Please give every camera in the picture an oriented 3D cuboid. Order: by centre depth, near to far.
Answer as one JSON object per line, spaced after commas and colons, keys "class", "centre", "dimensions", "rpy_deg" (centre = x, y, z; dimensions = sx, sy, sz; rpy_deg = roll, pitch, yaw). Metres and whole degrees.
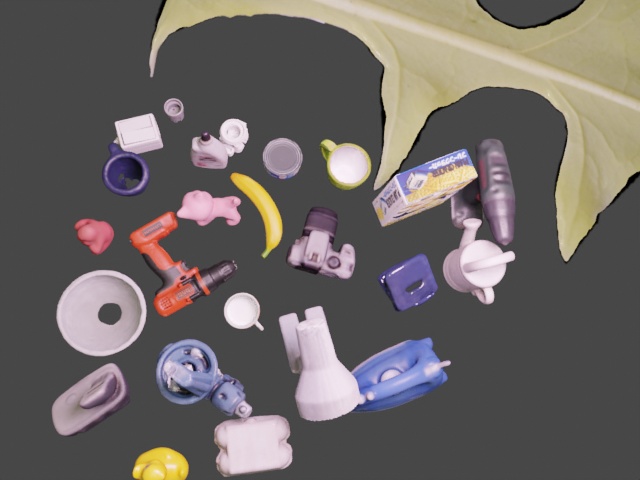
{"class": "camera", "centre": [0.011, 0.004, 1.208], "dimensions": [0.143, 0.100, 0.137], "rpy_deg": [15, 78, -4]}

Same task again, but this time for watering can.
{"class": "watering can", "centre": [0.330, 0.044, 1.194], "dimensions": [0.101, 0.194, 0.173], "rpy_deg": [-34, 85, -12]}

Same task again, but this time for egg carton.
{"class": "egg carton", "centre": [-0.132, 0.405, 1.133], "dimensions": [0.150, 0.069, 0.107], "rpy_deg": [-6, 81, -8]}

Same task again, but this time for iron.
{"class": "iron", "centre": [0.139, 0.290, 1.152], "dimensions": [0.258, 0.141, 0.118], "rpy_deg": [-22, 83, -11]}

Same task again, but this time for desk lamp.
{"class": "desk lamp", "centre": [-0.010, 0.232, 1.107], "dimensions": [0.118, 0.213, 0.203], "rpy_deg": [-15, 82, -9]}

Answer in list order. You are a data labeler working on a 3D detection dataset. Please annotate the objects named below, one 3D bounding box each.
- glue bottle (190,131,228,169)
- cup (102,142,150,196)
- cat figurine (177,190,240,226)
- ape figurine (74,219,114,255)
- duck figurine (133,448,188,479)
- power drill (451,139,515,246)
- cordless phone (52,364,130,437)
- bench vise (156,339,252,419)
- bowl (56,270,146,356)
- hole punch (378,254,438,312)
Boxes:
{"class": "glue bottle", "centre": [-0.231, -0.189, 1.174], "dimensions": [0.078, 0.173, 0.037], "rpy_deg": [0, 80, -7]}
{"class": "cup", "centre": [-0.399, -0.137, 1.183], "dimensions": [0.092, 0.095, 0.118], "rpy_deg": [-28, 84, -11]}
{"class": "cat figurine", "centre": [-0.228, -0.071, 1.181], "dimensions": [0.128, 0.117, 0.067], "rpy_deg": [-4, 80, -8]}
{"class": "ape figurine", "centre": [-0.460, -0.011, 1.153], "dimensions": [0.076, 0.092, 0.078], "rpy_deg": [-15, 82, -10]}
{"class": "duck figurine", "centre": [-0.307, 0.444, 1.095], "dimensions": [0.104, 0.086, 0.077], "rpy_deg": [8, 79, -6]}
{"class": "power drill", "centre": [0.348, -0.086, 1.213], "dimensions": [0.075, 0.208, 0.230], "rpy_deg": [0, 80, -7]}
{"class": "cordless phone", "centre": [-0.433, 0.300, 1.054], "dimensions": [0.148, 0.185, 0.094], "rpy_deg": [-38, 86, -12]}
{"class": "bench vise", "centre": [-0.216, 0.257, 1.072], "dimensions": [0.207, 0.219, 0.121], "rpy_deg": [17, 78, -4]}
{"class": "bowl", "centre": [-0.425, 0.146, 1.139], "dimensions": [0.167, 0.074, 0.167], "rpy_deg": [1, 80, -7]}
{"class": "hole punch", "centre": [0.193, 0.092, 1.221], "dimensions": [0.109, 0.091, 0.101], "rpy_deg": [-29, 85, -11]}
